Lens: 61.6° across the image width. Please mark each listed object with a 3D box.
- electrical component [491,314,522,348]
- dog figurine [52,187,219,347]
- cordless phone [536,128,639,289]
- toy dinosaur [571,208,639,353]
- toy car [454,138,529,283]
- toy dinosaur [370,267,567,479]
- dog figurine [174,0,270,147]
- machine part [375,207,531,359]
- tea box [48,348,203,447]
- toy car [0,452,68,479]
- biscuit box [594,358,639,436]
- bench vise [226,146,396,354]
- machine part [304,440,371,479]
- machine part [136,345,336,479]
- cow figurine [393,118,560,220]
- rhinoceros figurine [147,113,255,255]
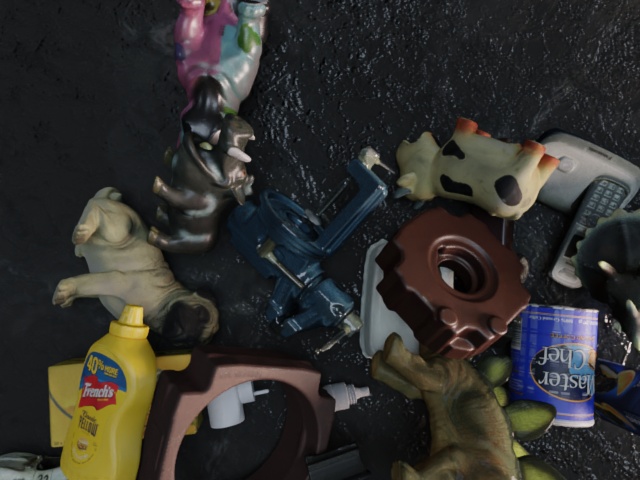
[{"bbox_3d":[0.233,0.103,0.699,0.021,0.094,0.063,14,56,-4],"label":"electrical component"},{"bbox_3d":[-0.209,0.036,0.673,0.190,0.121,0.172,15,87,-17],"label":"dog figurine"},{"bbox_3d":[0.321,-0.040,0.717,0.147,0.089,0.184,24,88,-2],"label":"cordless phone"},{"bbox_3d":[0.478,0.006,0.677,0.405,0.131,0.192,-30,116,-16],"label":"toy dinosaur"},{"bbox_3d":[0.230,-0.033,0.710,0.053,0.089,0.202,12,80,-47],"label":"toy car"},{"bbox_3d":[0.163,0.250,0.577,0.199,0.105,0.471,2,68,-8],"label":"toy dinosaur"},{"bbox_3d":[-0.132,-0.203,0.693,0.108,0.192,0.219,8,119,-6],"label":"dog figurine"},{"bbox_3d":[0.153,0.042,0.617,0.179,0.056,0.179,10,53,-14],"label":"machine part"},{"bbox_3d":[-0.234,0.190,0.661,0.170,0.068,0.098,-6,86,-4],"label":"tea box"},{"bbox_3d":[-0.329,0.281,0.643,0.202,0.073,0.056,-2,85,-4],"label":"toy car"},{"bbox_3d":[0.386,0.195,0.637,0.059,0.202,0.063,-43,88,-5],"label":"biscuit box"},{"bbox_3d":[0.003,-0.002,0.655,0.240,0.128,0.224,-49,67,15],"label":"bench vise"},{"bbox_3d":[0.031,0.303,0.600,0.084,0.039,0.139,-5,70,-28],"label":"machine part"},{"bbox_3d":[-0.094,0.227,0.614,0.201,0.087,0.201,12,91,-30],"label":"machine part"},{"bbox_3d":[0.178,-0.083,0.678,0.195,0.085,0.127,30,96,38],"label":"cow figurine"},{"bbox_3d":[-0.135,-0.059,0.626,0.112,0.073,0.190,19,122,-13],"label":"rhinoceros figurine"}]
